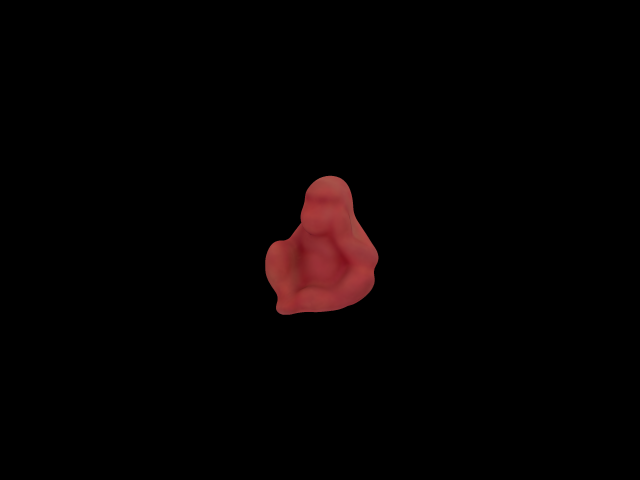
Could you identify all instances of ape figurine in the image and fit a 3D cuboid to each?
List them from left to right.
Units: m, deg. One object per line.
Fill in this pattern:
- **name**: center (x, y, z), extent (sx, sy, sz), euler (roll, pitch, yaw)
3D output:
- **ape figurine**: center (0.004, 0.001, 0.400), extent (0.077, 0.092, 0.076), euler (4, 8, 28)
